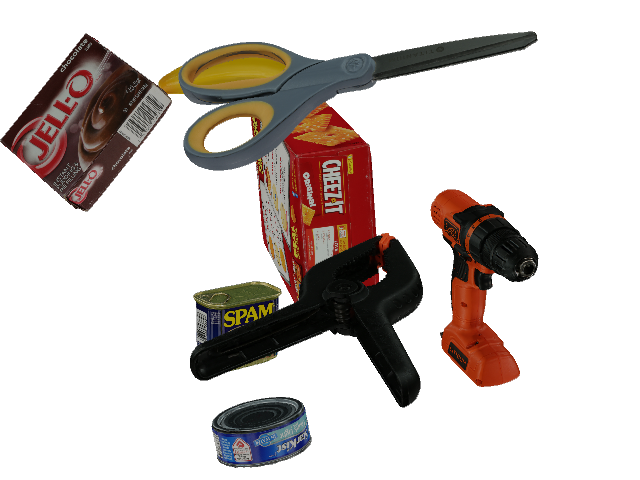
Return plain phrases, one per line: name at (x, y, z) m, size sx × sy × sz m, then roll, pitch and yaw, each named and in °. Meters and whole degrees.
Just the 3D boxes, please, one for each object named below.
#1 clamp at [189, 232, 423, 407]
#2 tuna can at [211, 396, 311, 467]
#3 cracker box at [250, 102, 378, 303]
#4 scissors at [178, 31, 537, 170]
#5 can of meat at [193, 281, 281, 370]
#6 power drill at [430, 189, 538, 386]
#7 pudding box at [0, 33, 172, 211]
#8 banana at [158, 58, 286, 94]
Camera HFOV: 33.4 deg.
clamp at (0.008, 0.052, 0.784) m, size 0.165 × 0.036 × 0.209 m, roll 2°, pitch 27°, yaw 16°
tuna can at (-0.053, 0.169, 0.947) m, size 0.086 × 0.034 × 0.086 m, roll -10°, pitch 10°, yaw 2°
cracker box at (-0.009, -0.039, 0.980) m, size 0.072 × 0.164 × 0.214 m, roll -9°, pitch 24°, yaw -11°
scissors at (0.008, -0.076, 0.575) m, size 0.202 × 0.096 × 0.016 m, roll 4°, pitch -32°, yaw 23°
can of meat at (-0.096, 0.101, 1.244) m, size 0.101 × 0.084 × 0.058 m, roll -10°, pitch 19°, yaw -36°
power drill at (0.173, 0.055, 1.119) m, size 0.057 × 0.188 × 0.184 m, roll -10°, pitch 25°, yaw -14°
pudding box at (-0.183, -0.093, 0.832) m, size 0.090 × 0.113 × 0.039 m, roll 37°, pitch -4°, yaw 29°
banana at (-0.074, -0.172, 1.135) m, size 0.198 × 0.037 × 0.069 m, roll 10°, pitch 44°, yaw 19°
